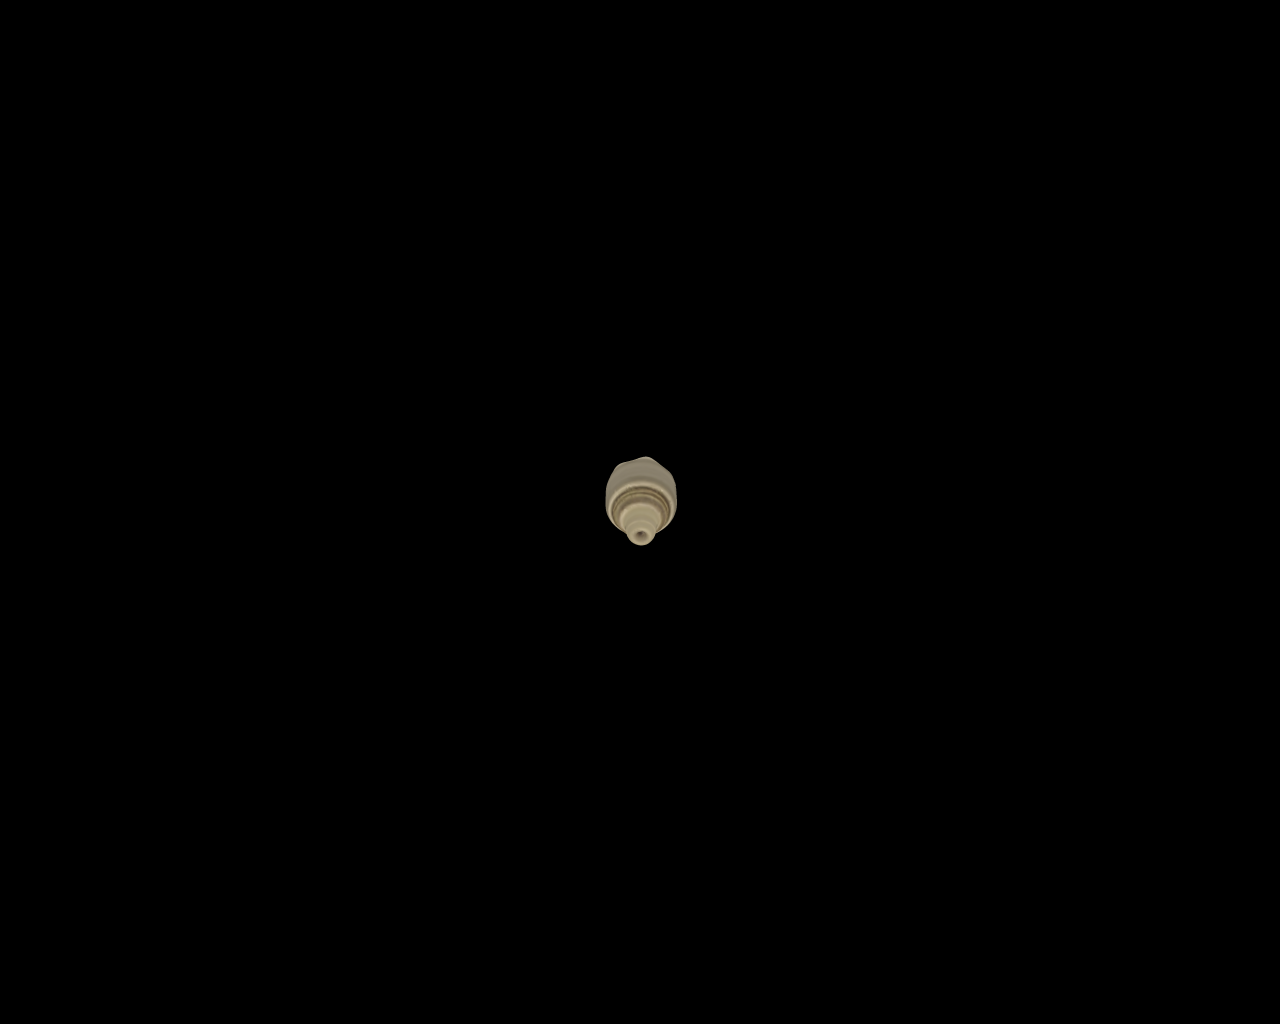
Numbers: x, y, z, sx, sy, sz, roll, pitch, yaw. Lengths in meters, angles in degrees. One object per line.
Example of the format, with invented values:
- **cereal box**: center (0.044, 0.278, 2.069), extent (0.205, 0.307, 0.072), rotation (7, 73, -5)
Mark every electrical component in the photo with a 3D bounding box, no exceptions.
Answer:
- **electrical component**: center (0.001, -0.003, 0.650), extent (0.043, 0.043, 0.062), rotation (0, 35, 0)
